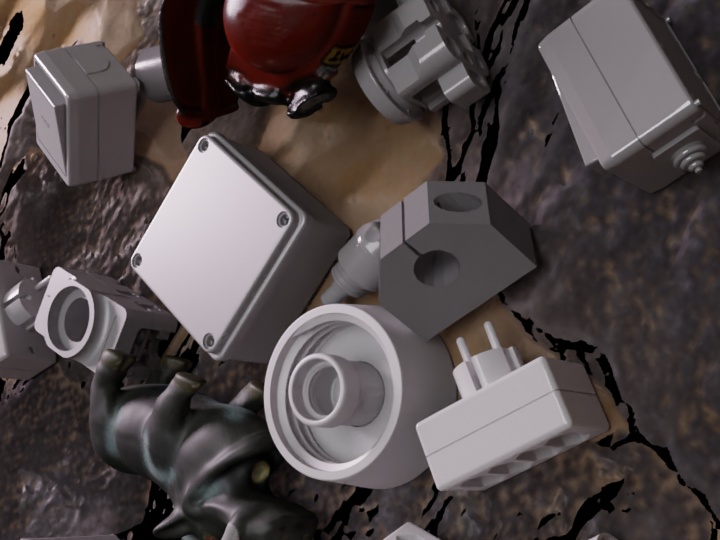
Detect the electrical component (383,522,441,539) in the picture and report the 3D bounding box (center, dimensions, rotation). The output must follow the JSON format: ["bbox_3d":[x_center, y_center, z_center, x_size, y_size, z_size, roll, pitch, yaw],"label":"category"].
[{"bbox_3d":[0.022,0.188,0.571,0.047,0.066,0.076,22,124,38],"label":"electrical component"}]

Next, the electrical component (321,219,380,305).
[{"bbox_3d":[0.000,0.000,0.638,0.061,0.035,0.035,-45,58,24],"label":"electrical component"}]

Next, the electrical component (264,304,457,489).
[{"bbox_3d":[-0.006,0.070,0.613,0.108,0.060,0.108,-8,76,36],"label":"electrical component"}]

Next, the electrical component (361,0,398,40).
[{"bbox_3d":[0.003,-0.201,0.658,0.108,0.060,0.108,-8,76,36],"label":"electrical component"}]

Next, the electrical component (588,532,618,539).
[{"bbox_3d":[0.095,0.165,0.527,0.081,0.043,0.043,-35,62,27],"label":"electrical component"}]

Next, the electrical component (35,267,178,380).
[{"bbox_3d":[-0.183,0.037,0.756,0.089,0.056,0.050,26,97,38],"label":"electrical component"}]

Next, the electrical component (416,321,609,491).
[{"bbox_3d":[0.072,0.065,0.562,0.083,0.047,0.075,-33,63,28],"label":"electrical component"}]

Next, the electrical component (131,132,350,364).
[{"bbox_3d":[-0.078,-0.014,0.686,0.109,0.056,0.108,42,107,35],"label":"electrical component"}]

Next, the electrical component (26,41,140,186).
[{"bbox_3d":[-0.202,-0.107,0.780,0.061,0.061,0.096,48,142,33],"label":"electrical component"}]

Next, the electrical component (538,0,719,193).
[{"bbox_3d":[0.137,-0.082,0.532,0.061,0.062,0.096,-36,62,27],"label":"electrical component"}]

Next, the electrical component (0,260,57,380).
[{"bbox_3d":[-0.256,0.030,0.818,0.076,0.047,0.083,-31,64,28],"label":"electrical component"}]

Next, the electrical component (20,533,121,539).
[{"bbox_3d":[-0.190,0.216,0.701,0.061,0.096,0.061,31,99,37],"label":"electrical component"}]

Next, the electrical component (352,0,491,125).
[{"bbox_3d":[0.033,-0.121,0.622,0.057,0.058,0.078,-32,68,26],"label":"electrical component"}]
